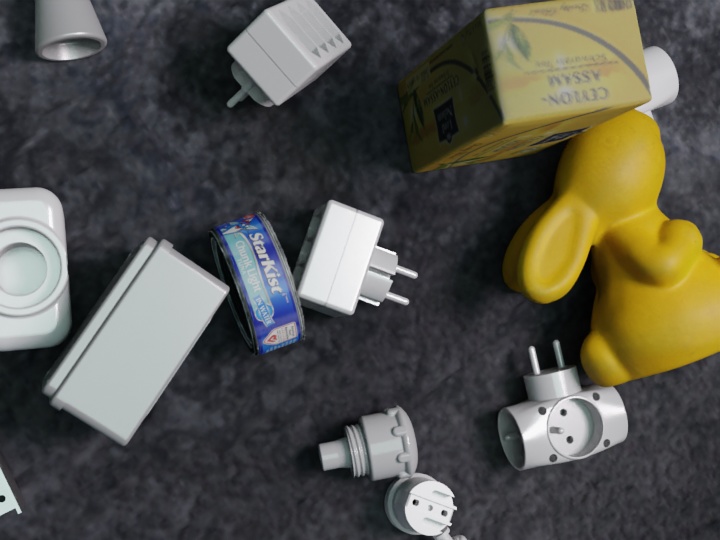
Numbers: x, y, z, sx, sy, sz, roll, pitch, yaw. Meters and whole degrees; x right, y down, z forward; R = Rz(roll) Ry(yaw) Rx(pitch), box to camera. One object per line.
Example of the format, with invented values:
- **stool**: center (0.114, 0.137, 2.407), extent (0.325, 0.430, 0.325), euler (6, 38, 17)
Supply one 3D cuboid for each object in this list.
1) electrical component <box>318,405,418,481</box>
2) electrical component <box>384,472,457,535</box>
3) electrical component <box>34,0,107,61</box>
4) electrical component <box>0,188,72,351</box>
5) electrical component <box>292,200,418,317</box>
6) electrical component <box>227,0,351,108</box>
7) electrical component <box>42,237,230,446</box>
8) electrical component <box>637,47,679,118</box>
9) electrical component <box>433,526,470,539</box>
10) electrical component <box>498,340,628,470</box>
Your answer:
- **electrical component**: center (0.005, 0.116, 0.700), extent (0.062, 0.048, 0.048), euler (-10, 89, -7)
- **electrical component**: center (0.040, 0.154, 0.703), extent (0.040, 0.046, 0.040), euler (2, 82, -12)
- **electrical component**: center (-0.187, -0.169, 0.673), extent (0.044, 0.044, 0.065), euler (-12, 84, -15)
- **electrical component**: center (-0.204, 0.000, 0.647), extent (0.054, 0.059, 0.095), euler (-4, 87, -14)
- **electrical component**: center (0.000, 0.000, 0.704), extent (0.077, 0.047, 0.065), euler (20, 81, -12)
- **electrical component**: center (-0.057, -0.131, 0.691), extent (0.076, 0.083, 0.047), euler (-39, 97, 25)
- **electrical component**: center (-0.135, 0.041, 0.636), extent (0.056, 0.109, 0.108), euler (35, 79, -12)
- **electrical component**: center (0.187, -0.109, 0.761), extent (0.077, 0.043, 0.079), euler (-21, 92, -15)
- **electrical component**: center (0.076, 0.204, 0.712), extent (0.040, 0.040, 0.078), euler (-37, 95, -14)
- **electrical component**: center (0.134, 0.088, 0.733), extent (0.077, 0.044, 0.079), euler (-12, 89, -15)
